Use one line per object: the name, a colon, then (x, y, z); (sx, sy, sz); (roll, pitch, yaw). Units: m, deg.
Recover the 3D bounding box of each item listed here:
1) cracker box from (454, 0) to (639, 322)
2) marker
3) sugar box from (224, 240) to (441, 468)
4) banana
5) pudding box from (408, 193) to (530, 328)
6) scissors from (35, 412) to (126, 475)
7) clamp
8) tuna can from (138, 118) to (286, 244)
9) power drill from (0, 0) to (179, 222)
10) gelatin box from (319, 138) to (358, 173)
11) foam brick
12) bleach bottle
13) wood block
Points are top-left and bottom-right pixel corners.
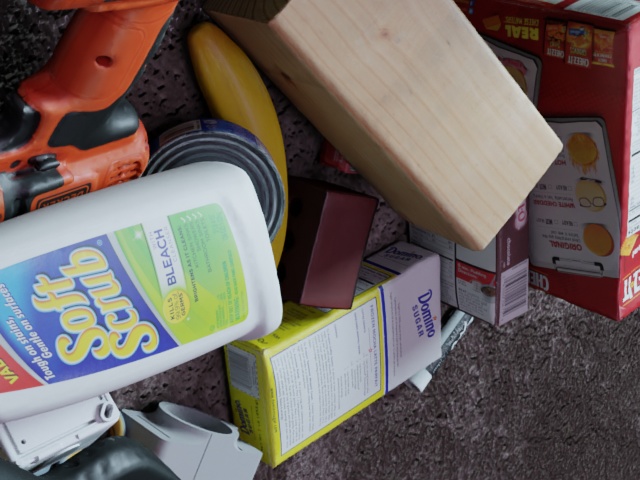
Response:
cracker box: (0.165, -0.072, 0.755); (0.072, 0.164, 0.214); (-27, 124, -33)
marker: (0.108, 0.071, 0.864); (0.121, 0.020, 0.020); (-51, 135, -17)
sugar box: (0.014, 0.075, 0.754); (0.175, 0.048, 0.093); (-28, 125, -39)
banana: (-0.050, -0.033, 0.648); (0.069, 0.037, 0.198); (-13, 115, -41)
pudding box: (0.107, -0.003, 0.780); (0.039, 0.090, 0.113); (-24, 123, -35)
scissors: (-0.167, 0.157, 0.570); (0.096, 0.016, 0.201); (56, 40, -26)
clamp: (-0.135, 0.136, 0.515); (0.209, 0.036, 0.165); (-16, 139, -54)
tuna can: (-0.064, -0.026, 0.610); (0.086, 0.034, 0.086); (-3, 112, -8)
power drill: (-0.130, -0.069, 0.473); (0.184, 0.057, 0.188); (-28, 163, -46)
gelatin box: (0.044, -0.081, 0.728); (0.089, 0.030, 0.073); (1, 105, -46)
foam brick: (-0.005, 0.001, 0.697); (0.051, 0.053, 0.078); (5, 102, -46)
bleach bottle: (-0.130, 0.040, 0.491); (0.250, 0.068, 0.102); (-25, 109, -43)
wood block: (0.042, -0.095, 0.639); (0.090, 0.091, 0.206); (-51, 123, -7)
